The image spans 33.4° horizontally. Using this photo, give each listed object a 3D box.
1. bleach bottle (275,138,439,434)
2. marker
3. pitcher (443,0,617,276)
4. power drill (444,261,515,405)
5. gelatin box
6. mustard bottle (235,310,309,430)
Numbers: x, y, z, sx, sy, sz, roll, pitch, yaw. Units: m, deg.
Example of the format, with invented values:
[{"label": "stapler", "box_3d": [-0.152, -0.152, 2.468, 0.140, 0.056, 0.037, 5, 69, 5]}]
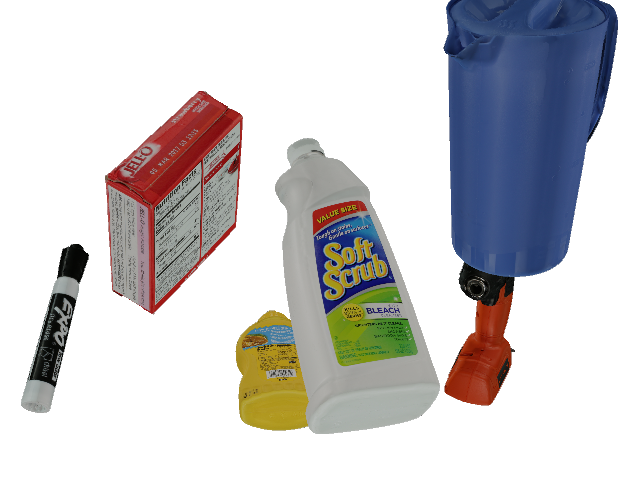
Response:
[{"label": "bleach bottle", "box_3d": [0.010, 0.023, 0.843, 0.102, 0.251, 0.068, -4, -34, -21]}, {"label": "marker", "box_3d": [-0.175, 0.056, 0.711, 0.020, 0.121, 0.020, 5, -32, 3]}, {"label": "pitcher", "box_3d": [0.183, -0.097, 0.945, 0.149, 0.243, 0.145, 3, 31, 8]}, {"label": "power drill", "box_3d": [0.170, 0.069, 1.076, 0.057, 0.188, 0.184, 16, 28, 18]}, {"label": "gelatin box", "box_3d": [-0.072, -0.018, 0.524, 0.030, 0.089, 0.073, 29, 53, 16]}, {"label": "mustard bottle", "box_3d": [-0.050, 0.140, 1.240, 0.096, 0.058, 0.191, -3, 30, -5]}]
